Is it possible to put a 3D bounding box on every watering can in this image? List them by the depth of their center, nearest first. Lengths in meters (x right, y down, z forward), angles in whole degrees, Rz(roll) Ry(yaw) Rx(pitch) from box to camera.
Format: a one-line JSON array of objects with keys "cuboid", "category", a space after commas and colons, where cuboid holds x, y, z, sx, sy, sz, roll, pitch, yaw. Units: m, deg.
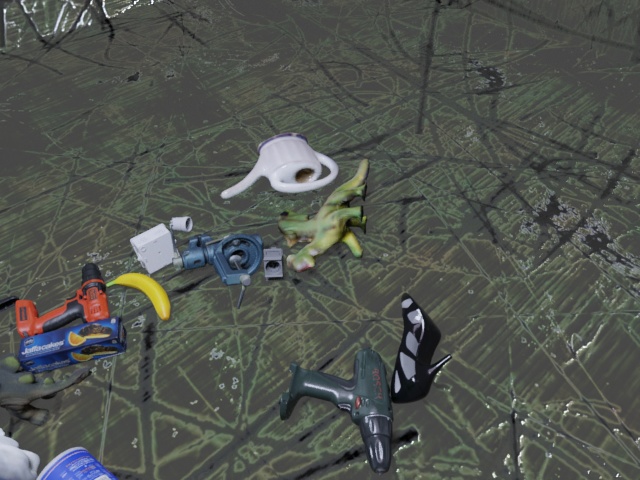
[{"cuboid": [-0.122, -0.206, 1.455, 0.349, 0.101, 0.229, -9, 46, -18], "category": "watering can"}]

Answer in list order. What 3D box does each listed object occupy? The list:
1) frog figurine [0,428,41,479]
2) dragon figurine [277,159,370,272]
[{"cuboid": [-0.558, 0.385, 0.891, 0.137, 0.121, 0.163, 16, 27, -27], "category": "frog figurine"}, {"cuboid": [0.004, -0.067, 1.323, 0.242, 0.119, 0.421, -3, 43, 12], "category": "dragon figurine"}]
